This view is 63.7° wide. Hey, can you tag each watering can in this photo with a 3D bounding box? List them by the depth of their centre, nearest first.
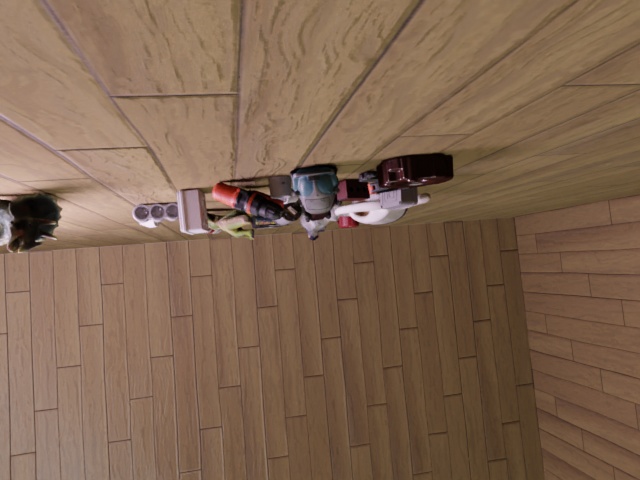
[{"bbox_3d":[0.220,-0.107,1.665,0.346,0.104,0.225,-6,-2,31],"label":"watering can"}]

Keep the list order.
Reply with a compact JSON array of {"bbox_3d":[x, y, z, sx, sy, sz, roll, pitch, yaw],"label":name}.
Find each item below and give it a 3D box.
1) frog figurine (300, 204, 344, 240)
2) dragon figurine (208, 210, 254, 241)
[{"bbox_3d":[0.006,-0.095,1.887,0.138,0.124,0.156,-18,-28,-46],"label":"frog figurine"},{"bbox_3d":[-0.342,-0.064,1.759,0.243,0.123,0.408,4,-5,-6],"label":"dragon figurine"}]
